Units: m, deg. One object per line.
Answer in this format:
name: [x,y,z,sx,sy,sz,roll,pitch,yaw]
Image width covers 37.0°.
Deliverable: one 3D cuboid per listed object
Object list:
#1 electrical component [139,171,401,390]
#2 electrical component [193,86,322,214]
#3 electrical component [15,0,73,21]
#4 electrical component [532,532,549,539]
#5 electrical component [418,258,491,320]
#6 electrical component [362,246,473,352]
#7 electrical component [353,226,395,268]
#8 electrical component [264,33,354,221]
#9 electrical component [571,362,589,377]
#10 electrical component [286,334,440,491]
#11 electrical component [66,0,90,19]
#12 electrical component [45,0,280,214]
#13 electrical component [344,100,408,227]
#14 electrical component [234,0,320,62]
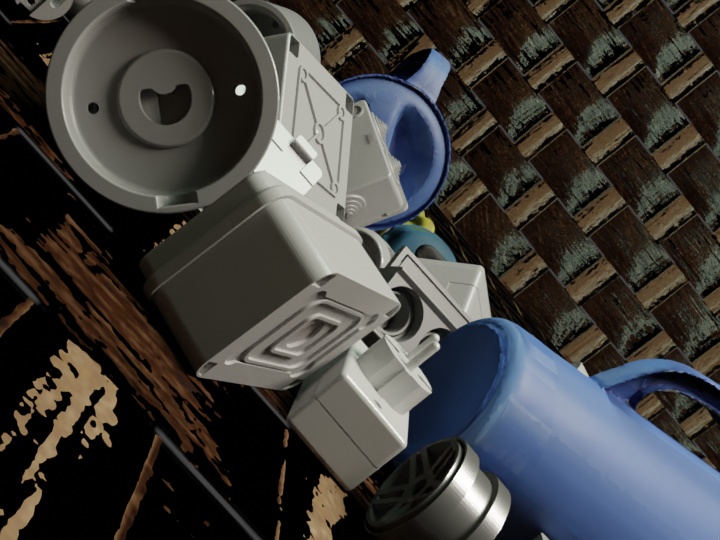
electrical component: [-0.039,0.008,0.495,0.057,0.078,0.113,57,10,19]
electrical component: [-0.085,-0.081,0.640,0.121,0.063,0.078,49,49,-11]
electrical component: [-0.186,-0.173,0.637,0.040,0.040,0.046,45,16,-34]
electrical component: [0.112,0.191,0.568,0.089,0.056,0.050,49,8,-8]
electrical component: [0.062,0.041,0.793,0.096,0.062,0.061,76,30,-43]
electrical component: [0.036,0.054,0.717,0.121,0.078,0.063,47,-20,-24]
electrical component: [0.000,0.000,0.807,0.078,0.058,0.057,54,6,21]
electrical component: [-0.053,-0.095,0.766,0.109,0.056,0.108,37,53,-59]
electrical component: [0.157,0.132,0.909,0.060,0.108,0.108,57,9,3]
electrical component: [0.010,0.058,0.541,0.047,0.076,0.083,50,8,-4]
electrical component: [-0.164,-0.165,0.695,0.079,0.044,0.077,49,9,-10]
electrical component: [-0.091,-0.082,0.524,0.108,0.108,0.060,50,2,-4]
electrical component: [-0.019,-0.078,0.852,0.048,0.100,0.099,63,8,-56]
electrical component: [-0.097,-0.192,0.972,0.108,0.108,0.060,52,14,12]
